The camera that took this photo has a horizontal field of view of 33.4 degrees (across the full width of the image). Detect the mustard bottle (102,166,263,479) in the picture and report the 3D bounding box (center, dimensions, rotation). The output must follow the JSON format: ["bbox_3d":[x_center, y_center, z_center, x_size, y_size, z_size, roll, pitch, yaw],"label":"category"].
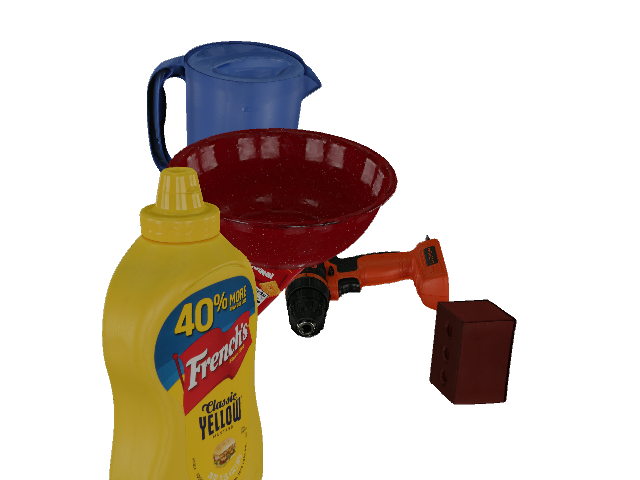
[{"bbox_3d":[-0.072,0.056,0.564,0.058,0.192,0.096,11,19,36],"label":"mustard bottle"}]

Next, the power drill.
[{"bbox_3d":[0.052,0.051,1.238,0.187,0.057,0.184,-2,28,1],"label":"power drill"}]

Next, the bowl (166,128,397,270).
[{"bbox_3d":[-0.028,-0.025,0.756,0.162,0.055,0.162,2,28,-1],"label":"bowl"}]

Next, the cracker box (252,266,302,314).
[{"bbox_3d":[-0.091,0.027,1.042,0.072,0.214,0.164,37,22,-15],"label":"cracker box"}]

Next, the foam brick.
[{"bbox_3d":[0.130,0.095,0.917,0.051,0.078,0.053,-2,17,-20],"label":"foam brick"}]

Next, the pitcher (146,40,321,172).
[{"bbox_3d":[-0.101,-0.095,1.201,0.149,0.243,0.144,29,36,36],"label":"pitcher"}]
